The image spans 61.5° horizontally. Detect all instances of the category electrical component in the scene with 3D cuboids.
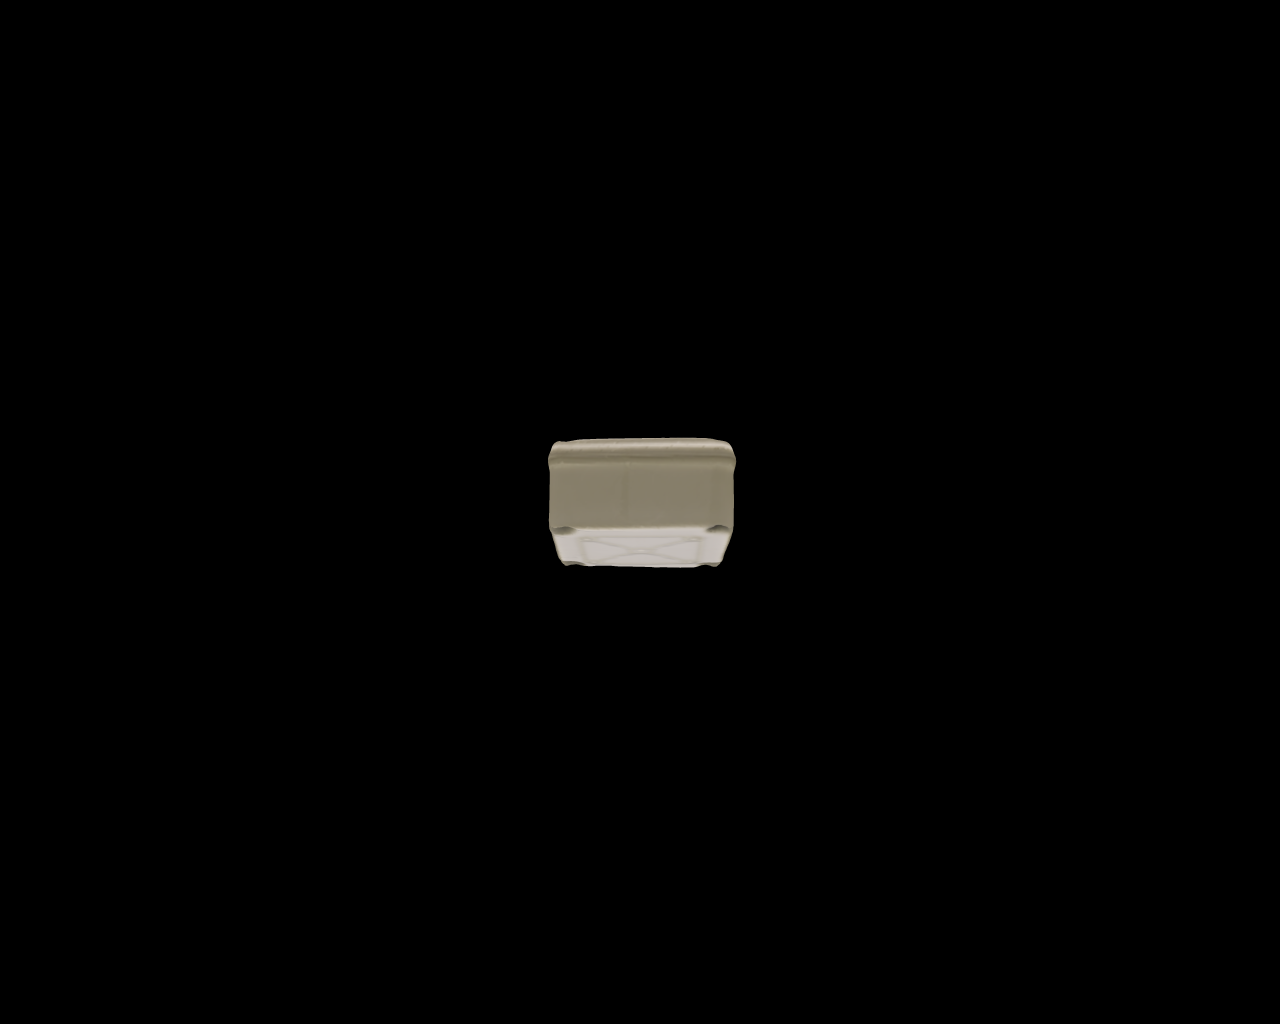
[{"bbox_3d":[0.001,-0.003,0.650,0.109,0.056,0.108,0,-15,0],"label":"electrical component"}]
